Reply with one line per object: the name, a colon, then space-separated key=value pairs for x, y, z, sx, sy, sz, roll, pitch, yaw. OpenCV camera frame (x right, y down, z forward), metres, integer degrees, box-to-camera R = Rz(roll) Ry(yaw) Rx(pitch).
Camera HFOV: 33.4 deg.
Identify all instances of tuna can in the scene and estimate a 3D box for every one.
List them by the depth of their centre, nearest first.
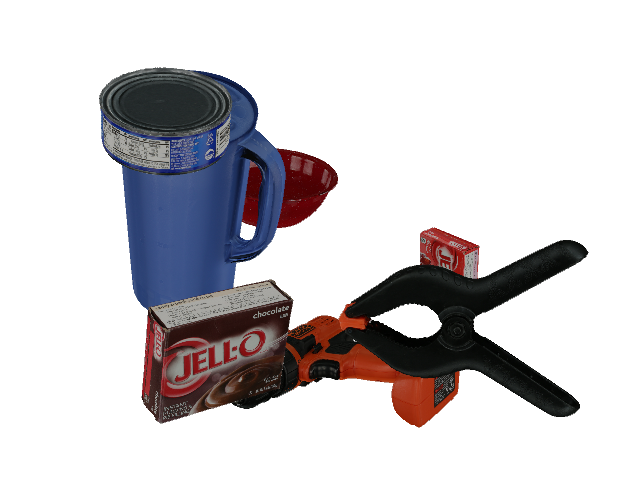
tuna can: x=-0.101 y=-0.078 z=0.701 sx=0.086 sy=0.034 sz=0.086 roll=4 pitch=37 yaw=-3

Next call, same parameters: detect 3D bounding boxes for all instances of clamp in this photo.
clamp: x=0.101 y=0.067 z=0.730 sx=0.172 sy=0.120 sz=0.039 roll=-6 pitch=3 yaw=15

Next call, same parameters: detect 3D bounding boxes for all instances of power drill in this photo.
power drill: x=0.025 y=0.126 z=1.018 sx=0.188 sy=0.057 sz=0.184 roll=9 pitch=20 yaw=29

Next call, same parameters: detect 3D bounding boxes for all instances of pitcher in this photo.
pitcher: x=-0.126 y=-0.034 z=1.069 sx=0.144 sy=0.243 sz=0.149 roll=-7 pitch=42 yaw=-17

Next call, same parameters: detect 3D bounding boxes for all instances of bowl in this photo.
bowl: x=-0.061 y=-0.058 z=1.293 sx=0.162 sy=0.055 sz=0.162 roll=4 pitch=26 yaw=-2

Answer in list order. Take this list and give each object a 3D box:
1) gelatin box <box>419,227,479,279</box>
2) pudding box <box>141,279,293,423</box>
gelatin box: x=0.156 y=0.037 z=1.303 sx=0.030 sy=0.089 sz=0.073 roll=-23 pitch=34 yaw=-35
pudding box: x=-0.081 y=0.085 z=0.832 sx=0.113 sy=0.090 sz=0.039 roll=-14 pitch=39 yaw=-33
